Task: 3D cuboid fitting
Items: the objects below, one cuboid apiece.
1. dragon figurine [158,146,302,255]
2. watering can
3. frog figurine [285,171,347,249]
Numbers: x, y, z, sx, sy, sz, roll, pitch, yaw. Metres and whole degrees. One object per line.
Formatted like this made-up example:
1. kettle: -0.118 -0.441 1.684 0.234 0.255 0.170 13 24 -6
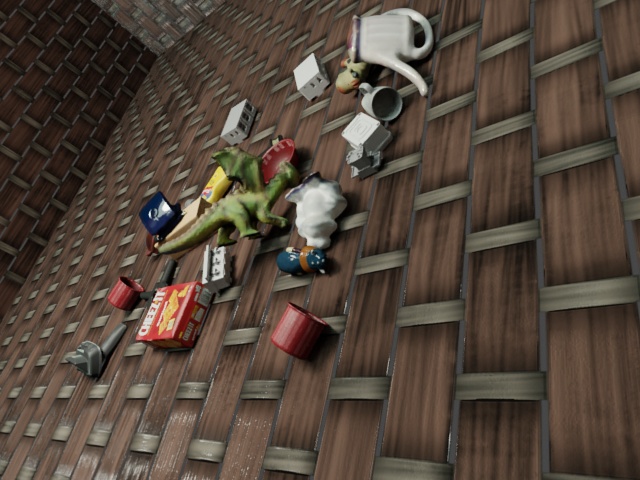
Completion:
1. dragon figurine: -0.217 -0.113 1.302 0.121 0.412 0.243 -19 83 61
2. watering can: 0.179 -0.489 1.318 0.224 0.101 0.356 1 54 7
3. frog figurine: 0.004 -0.060 1.188 0.136 0.122 0.161 -28 75 18
